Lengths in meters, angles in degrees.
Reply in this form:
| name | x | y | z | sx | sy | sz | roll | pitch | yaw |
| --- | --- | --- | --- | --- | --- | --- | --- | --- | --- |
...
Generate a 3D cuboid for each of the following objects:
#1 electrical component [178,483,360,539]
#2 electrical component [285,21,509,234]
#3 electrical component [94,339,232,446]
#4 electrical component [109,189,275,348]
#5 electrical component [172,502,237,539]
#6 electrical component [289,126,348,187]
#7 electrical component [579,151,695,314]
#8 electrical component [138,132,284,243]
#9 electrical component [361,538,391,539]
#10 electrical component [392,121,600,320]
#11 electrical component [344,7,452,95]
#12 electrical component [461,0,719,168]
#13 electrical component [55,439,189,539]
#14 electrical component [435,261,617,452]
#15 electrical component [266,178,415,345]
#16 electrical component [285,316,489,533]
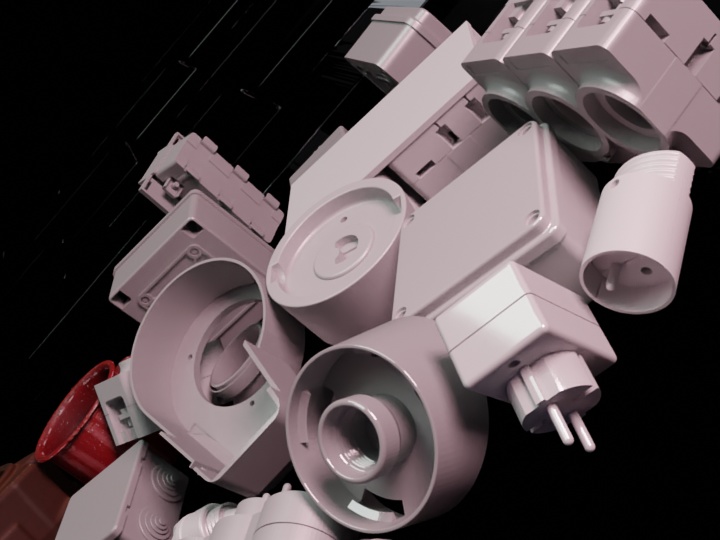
| name | x | y | z | sx | sy | sz | roll | pitch | yaw |
| --- | --- | --- | --- | --- | --- | --- | --- | --- | --- |
| electrical component | -0.054 | 0.148 | 0.578 | 0.138 | 0.052 | 0.073 | -32 | 27 | 38 |
| electrical component | 0.033 | -0.078 | 0.775 | 0.186 | 0.060 | 0.105 | -41 | 23 | 21 |
| electrical component | -0.143 | 0.085 | 0.794 | 0.089 | 0.055 | 0.050 | -18 | -4 | -42 |
| electrical component | -0.132 | 0.008 | 0.889 | 0.109 | 0.109 | 0.056 | -42 | 25 | 19 |
| electrical component | -0.084 | 0.156 | 0.649 | 0.061 | 0.035 | 0.035 | -34 | 26 | 29 |
| electrical component | -0.022 | -0.085 | 0.913 | 0.066 | 0.047 | 0.076 | -45 | 22 | 13 |
| electrical component | 0.133 | -0.024 | 0.507 | 0.043 | 0.043 | 0.081 | -26 | 31 | 46 |
| electrical component | -0.136 | -0.067 | 1.006 | 0.063 | 0.121 | 0.078 | -24 | 33 | 44 |
| electrical component | 0.008 | 0.140 | 0.480 | 0.048 | 0.048 | 0.062 | -50 | 15 | 0 |
| electrical component | 0.075 | -0.010 | 0.582 | 0.109 | 0.056 | 0.108 | -38 | 24 | 28 |
| electrical component | 0.044 | -0.172 | 0.887 | 0.057 | 0.078 | 0.113 | -52 | 21 | 1 |
| electrical component | 0.130 | -0.103 | 0.584 | 0.061 | 0.089 | 0.150 | -53 | 21 | -8 |
| electrical component | -0.170 | 0.182 | 0.754 | 0.100 | 0.048 | 0.099 | -39 | 23 | 25 |
| electrical component | 0.081 | 0.046 | 0.475 | 0.047 | 0.066 | 0.076 | -40 | 52 | 23 |
| electrical component | 0.000 | 0.000 | 0.699 | 0.108 | 0.060 | 0.108 | -27 | 35 | 21 |
| electrical component | 0.014 | 0.075 | 0.521 | 0.099 | 0.099 | 0.064 | -34 | -15 | 35 |
